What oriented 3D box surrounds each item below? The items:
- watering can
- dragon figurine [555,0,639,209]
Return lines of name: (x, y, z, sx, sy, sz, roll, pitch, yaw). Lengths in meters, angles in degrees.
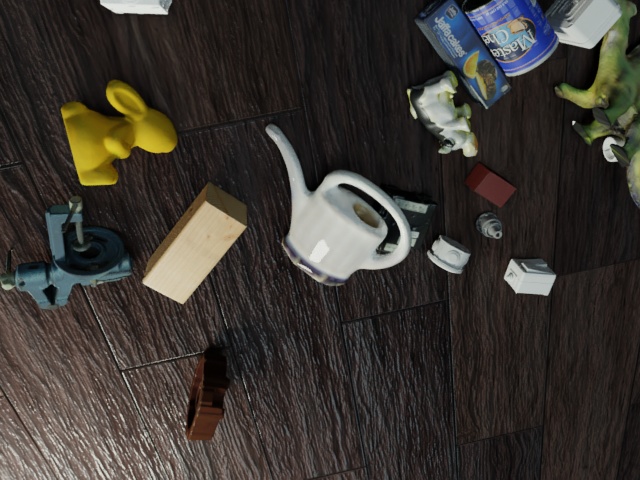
watering can: (0.003, -0.049, 0.974, 0.347, 0.106, 0.220, 36, 118, -1)
dragon figurine: (0.597, -0.259, 0.949, 0.243, 0.123, 0.406, -41, 109, 0)
